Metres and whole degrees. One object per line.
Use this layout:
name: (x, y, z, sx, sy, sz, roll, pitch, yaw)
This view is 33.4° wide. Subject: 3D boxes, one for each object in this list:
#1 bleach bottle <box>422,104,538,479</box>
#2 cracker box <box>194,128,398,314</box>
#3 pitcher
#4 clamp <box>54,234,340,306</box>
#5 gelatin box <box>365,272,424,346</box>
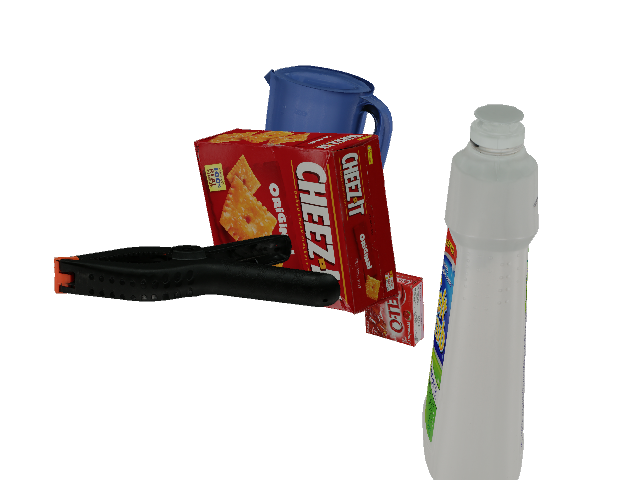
bleach bottle: (0.103, 0.033, 0.672, 0.068, 0.251, 0.102, 2, 29, 4)
cracker box: (-0.029, -0.025, 1.078, 0.071, 0.164, 0.214, -22, 21, -38)
pitcher: (-0.007, -0.095, 1.371, 0.144, 0.243, 0.149, 4, 21, -16)
clamp: (-0.095, 0.025, 0.819, 0.209, 0.036, 0.165, -3, 12, -22)
gelatin box: (0.092, 0.083, 1.346, 0.073, 0.089, 0.030, 14, 31, 33)
